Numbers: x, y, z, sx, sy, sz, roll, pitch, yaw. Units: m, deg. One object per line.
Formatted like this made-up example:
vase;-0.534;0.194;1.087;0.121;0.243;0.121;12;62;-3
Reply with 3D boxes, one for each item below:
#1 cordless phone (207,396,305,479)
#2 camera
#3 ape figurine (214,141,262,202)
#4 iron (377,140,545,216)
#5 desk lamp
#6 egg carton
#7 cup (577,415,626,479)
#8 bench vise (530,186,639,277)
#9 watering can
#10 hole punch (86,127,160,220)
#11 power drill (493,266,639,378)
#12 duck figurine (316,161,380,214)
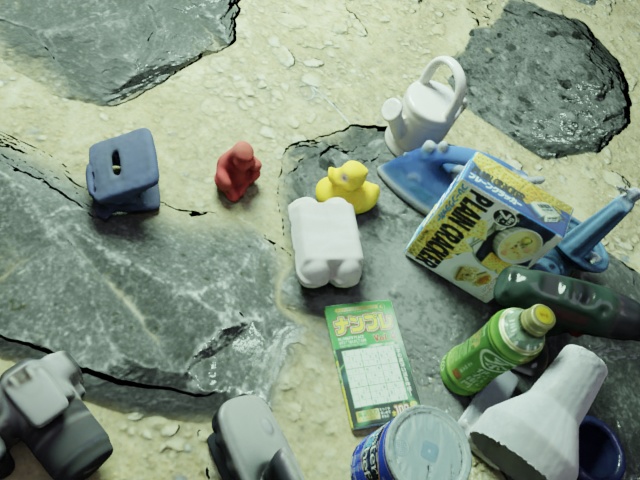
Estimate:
cordless phone;-0.059;0.233;0.636;0.094;0.185;0.147;-23;69;-27
camera;-0.306;0.209;0.626;0.136;0.100;0.143;45;58;12
ape figurine;-0.125;-0.115;0.882;0.078;0.092;0.076;-11;64;-22
iron;0.234;-0.105;0.956;0.258;0.141;0.119;22;56;-3
desk lamp;0.261;0.225;0.723;0.118;0.213;0.204;40;57;9
egg carton;0.008;0.003;0.865;0.107;0.069;0.150;-1;60;-17
cup;0.337;0.286;0.781;0.117;0.095;0.092;45;58;12
bench vise;0.400;0.019;0.885;0.121;0.219;0.208;32;56;4
watering can;0.184;-0.224;0.980;0.101;0.194;0.173;43;58;11
hole punch;-0.283;-0.097;0.823;0.101;0.091;0.108;-7;62;-20
power drill;0.336;0.121;0.811;0.229;0.208;0.076;22;56;-3
duck figurine;0.052;-0.092;0.925;0.105;0.086;0.077;8;58;-12
